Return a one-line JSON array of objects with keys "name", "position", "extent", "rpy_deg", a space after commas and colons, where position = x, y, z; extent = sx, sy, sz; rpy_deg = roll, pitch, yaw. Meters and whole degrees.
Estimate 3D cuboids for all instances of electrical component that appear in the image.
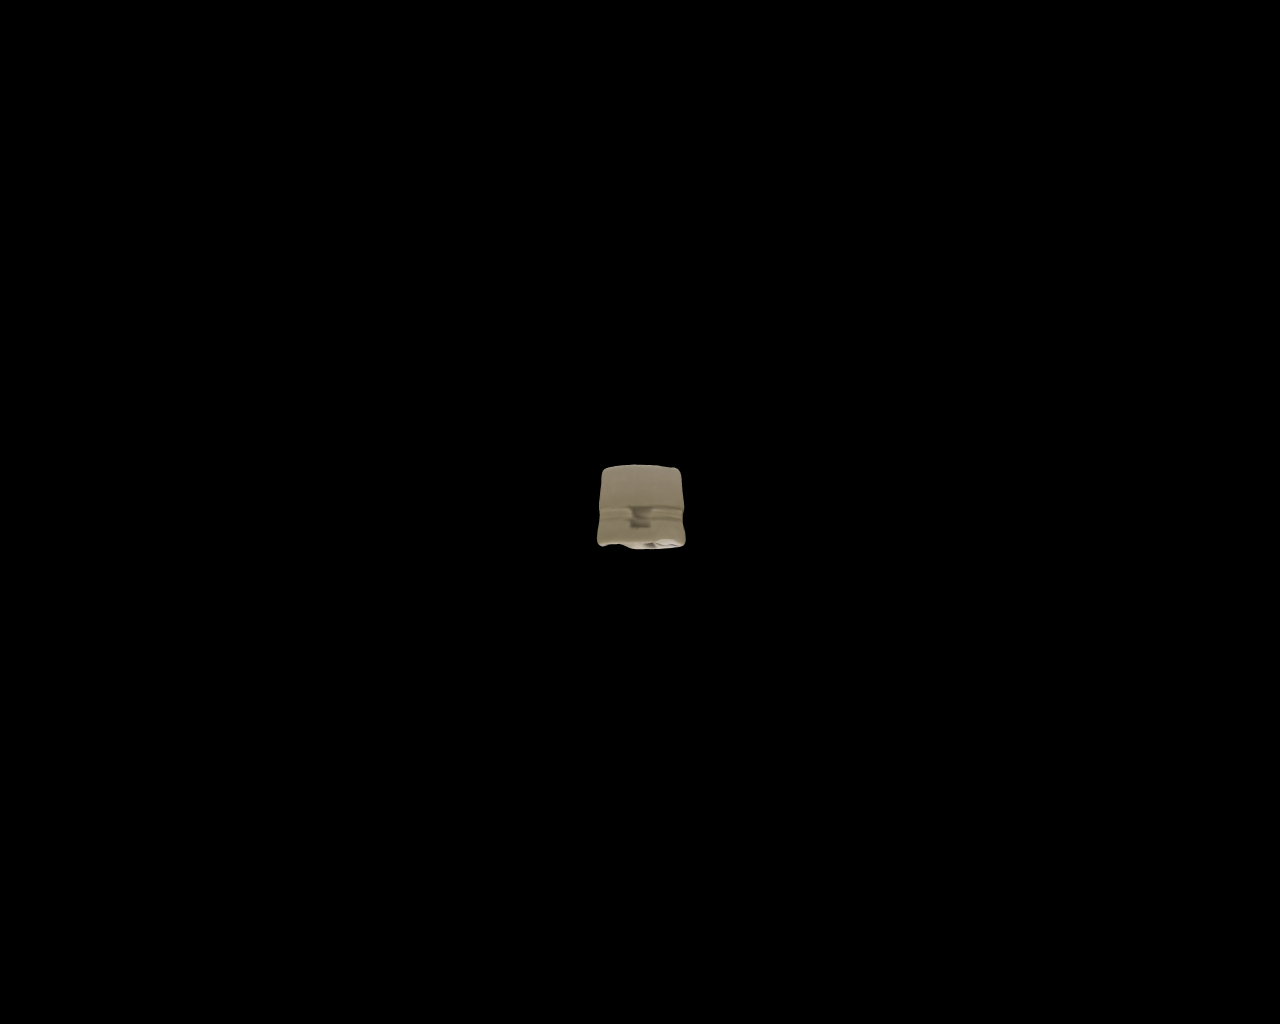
[{"name": "electrical component", "position": [0.001, -0.003, 0.650], "extent": [0.055, 0.047, 0.055], "rpy_deg": [0, -7, 0]}]
